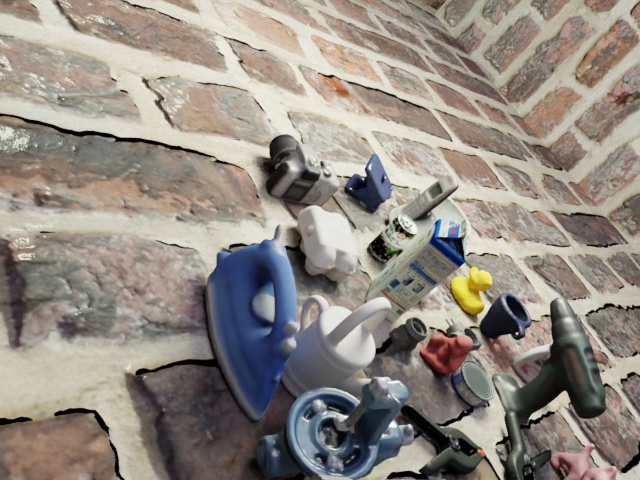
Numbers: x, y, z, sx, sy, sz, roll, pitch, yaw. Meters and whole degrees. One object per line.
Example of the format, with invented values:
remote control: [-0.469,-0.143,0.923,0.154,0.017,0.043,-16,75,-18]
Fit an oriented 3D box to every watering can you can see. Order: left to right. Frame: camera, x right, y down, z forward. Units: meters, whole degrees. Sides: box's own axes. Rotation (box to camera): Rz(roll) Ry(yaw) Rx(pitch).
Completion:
watering can: [0.036,0.151,0.819,0.173,0.193,0.101,45,33,4]

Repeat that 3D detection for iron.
iron: [-0.074,0.104,0.804,0.119,0.141,0.258,17,41,-35]

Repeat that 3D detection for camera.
camera: [-0.040,-0.154,1.175,0.144,0.100,0.136,10,45,-40]

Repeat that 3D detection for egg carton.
egg carton: [0.010,0.004,1.075,0.108,0.069,0.150,17,40,-34]

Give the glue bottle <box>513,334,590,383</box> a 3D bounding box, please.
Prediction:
glue bottle: [0.500,0.248,1.222,0.078,0.173,0.037,46,33,5]

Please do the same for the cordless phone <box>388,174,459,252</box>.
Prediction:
cordless phone: [0.247,-0.054,1.287,0.094,0.184,0.147,17,41,-34]

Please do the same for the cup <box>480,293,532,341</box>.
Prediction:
cup: [0.405,0.187,1.263,0.092,0.094,0.117,27,36,-23]

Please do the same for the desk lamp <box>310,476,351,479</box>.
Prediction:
desk lamp: [0.040,0.338,0.591,0.204,0.213,0.118,25,36,-25]

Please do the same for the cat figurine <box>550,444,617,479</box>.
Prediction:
cat figurine: [0.500,0.439,1.055,0.067,0.117,0.128,32,34,-16]

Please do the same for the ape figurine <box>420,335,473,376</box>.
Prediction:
ape figurine: [0.246,0.208,1.072,0.076,0.092,0.077,24,37,-26]

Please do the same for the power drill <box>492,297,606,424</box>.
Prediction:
power drill: [0.446,0.256,1.123,0.076,0.208,0.229,17,41,-35]

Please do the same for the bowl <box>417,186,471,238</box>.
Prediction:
bowl: [0.292,-0.051,1.434,0.168,0.074,0.167,28,35,-22]

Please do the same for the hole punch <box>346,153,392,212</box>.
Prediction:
hole punch: [0.130,-0.136,1.343,0.101,0.091,0.109,39,33,-6]

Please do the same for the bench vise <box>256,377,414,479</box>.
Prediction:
bench vise: [0.050,0.226,0.725,0.208,0.219,0.121,-4,54,-49]

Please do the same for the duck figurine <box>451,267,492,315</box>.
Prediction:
duck figurine: [0.356,0.111,1.306,0.078,0.086,0.104,17,41,-34]
